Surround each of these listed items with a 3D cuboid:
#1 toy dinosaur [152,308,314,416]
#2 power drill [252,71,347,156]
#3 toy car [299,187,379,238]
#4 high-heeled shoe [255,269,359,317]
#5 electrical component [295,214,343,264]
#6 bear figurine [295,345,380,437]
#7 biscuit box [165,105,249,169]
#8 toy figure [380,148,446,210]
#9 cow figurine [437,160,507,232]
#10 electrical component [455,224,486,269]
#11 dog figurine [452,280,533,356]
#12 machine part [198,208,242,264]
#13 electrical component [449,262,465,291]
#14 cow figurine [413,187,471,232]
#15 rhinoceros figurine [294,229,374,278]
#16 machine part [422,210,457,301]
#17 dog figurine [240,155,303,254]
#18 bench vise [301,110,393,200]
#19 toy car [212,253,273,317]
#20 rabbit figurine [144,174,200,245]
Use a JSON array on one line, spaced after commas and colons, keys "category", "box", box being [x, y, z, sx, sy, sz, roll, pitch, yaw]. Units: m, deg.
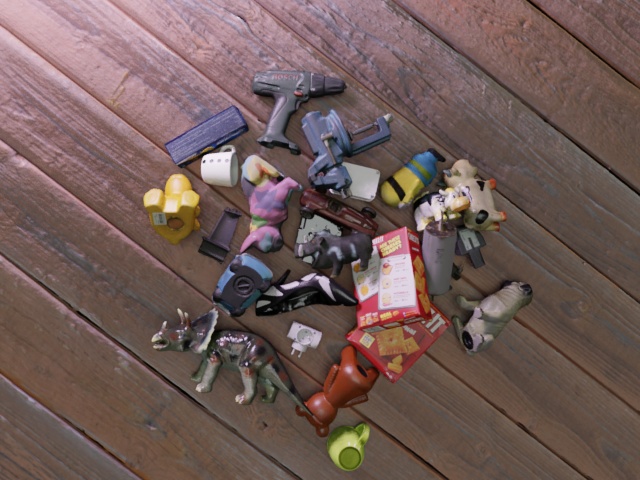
[{"category": "toy dinosaur", "box": [-0.191, 0.282, 1.293, 0.405, 0.131, 0.192, 15, 90, -3]}, {"category": "power drill", "box": [-0.062, -0.319, 1.331, 0.232, 0.086, 0.207, 12, 93, -1]}, {"category": "toy car", "box": [0.047, -0.067, 1.295, 0.202, 0.053, 0.089, 26, 62, 4]}, {"category": "high-heeled shoe", "box": [-0.040, 0.153, 1.288, 0.249, 0.086, 0.145, 17, 63, 33]}, {"category": "electrical component", "box": [-0.003, -0.004, 1.342, 0.115, 0.058, 0.134, 11, 89, -1]}, {"category": "bear figurine", "box": [0.042, 0.377, 1.326, 0.120, 0.132, 0.196, 42, 106, 0]}, {"category": "biscuit box", "box": [-0.277, -0.254, 1.329, 0.203, 0.059, 0.063, -30, 89, -2]}, {"category": "toy figure", "box": [0.229, -0.155, 1.344, 0.089, 0.082, 0.180, 42, 95, 17]}, {"category": "cow figurine", "box": [0.371, -0.112, 1.332, 0.127, 0.085, 0.195, -4, 64, -10]}, {"category": "electrical component", "box": [0.380, 0.012, 1.364, 0.075, 0.048, 0.119, -26, 91, -3]}, {"category": "dog figurine", "box": [0.447, 0.197, 1.349, 0.190, 0.121, 0.172, -10, 124, -20]}, {"category": "machine part", "box": [-0.245, -0.016, 1.340, 0.084, 0.039, 0.139, 29, 90, 3]}, {"category": "electrical component", "box": [0.318, 0.069, 1.365, 0.102, 0.045, 0.078, 41, 116, 1]}, {"category": "cow figurine", "box": [0.294, -0.087, 1.306, 0.068, 0.167, 0.098, -7, 73, -33]}, {"category": "rhinoceros figurine", "box": [0.032, 0.026, 1.259, 0.190, 0.073, 0.112, -7, 117, 19]}, {"category": "machine part", "box": [0.280, 0.044, 1.281, 0.079, 0.079, 0.242, -2, 122, -3]}, {"category": "dog figurine", "box": [-0.148, -0.073, 1.313, 0.191, 0.108, 0.219, 33, 91, -3]}, {"category": "bench vise", "box": [0.072, -0.220, 1.266, 0.241, 0.128, 0.223, -25, 78, -4]}, {"category": "toy car", "box": [-0.185, 0.104, 1.308, 0.109, 0.103, 0.161, 36, 103, -6]}, {"category": "rabbit figurine", "box": [-0.336, -0.082, 1.290, 0.122, 0.173, 0.162, -9, 134, -2]}]
